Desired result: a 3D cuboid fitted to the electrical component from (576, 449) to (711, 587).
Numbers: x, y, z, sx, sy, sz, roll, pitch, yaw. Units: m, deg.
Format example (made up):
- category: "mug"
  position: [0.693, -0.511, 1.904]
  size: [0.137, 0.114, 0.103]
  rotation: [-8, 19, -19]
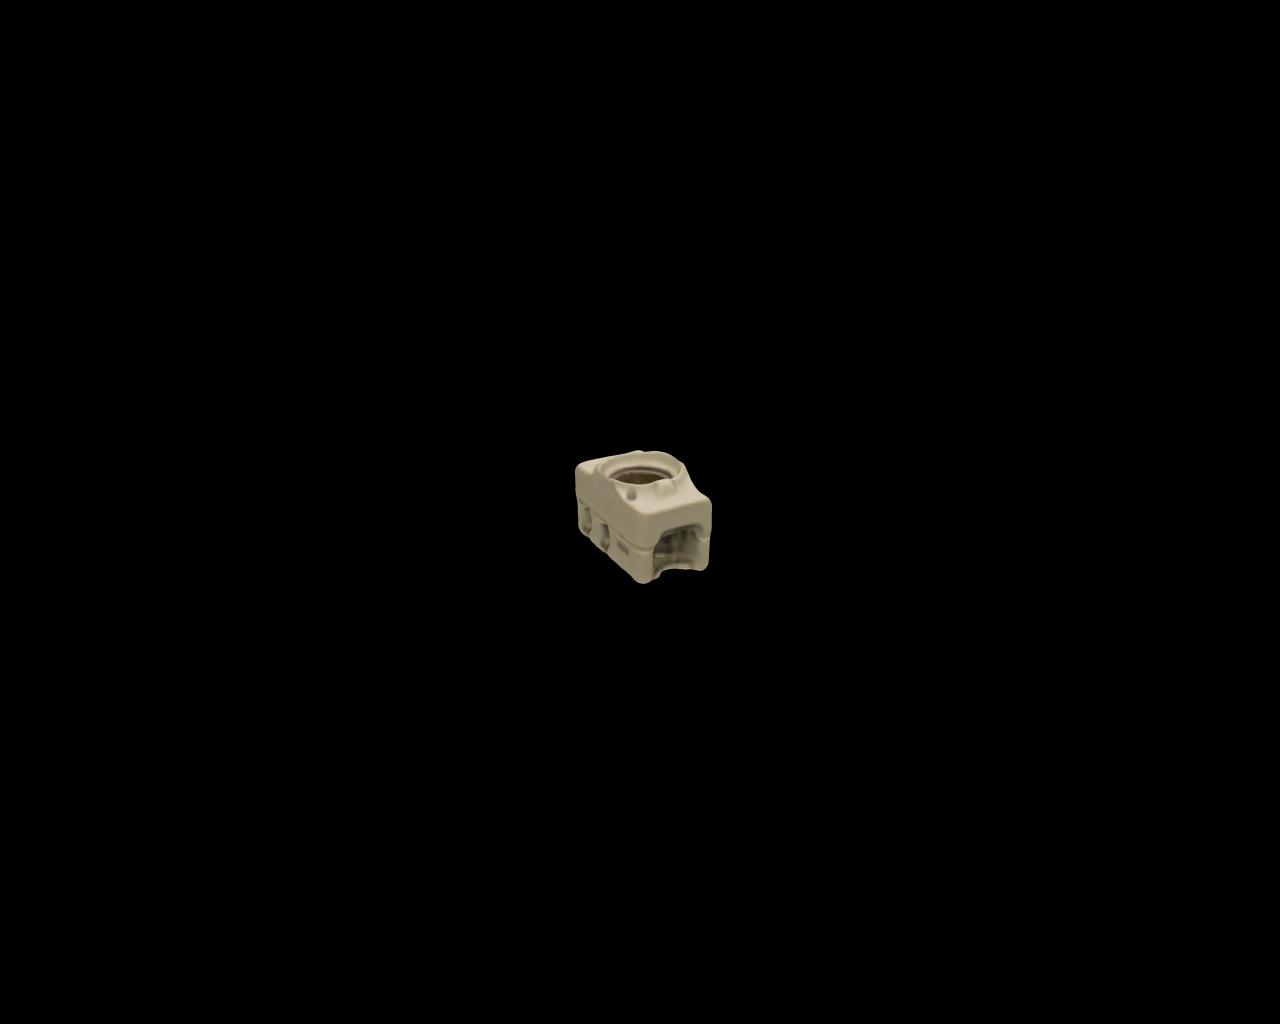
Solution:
- category: "electrical component"
  position: [0.001, -0.003, 0.650]
  size: [0.050, 0.055, 0.089]
  rotation: [-12, 27, -25]
